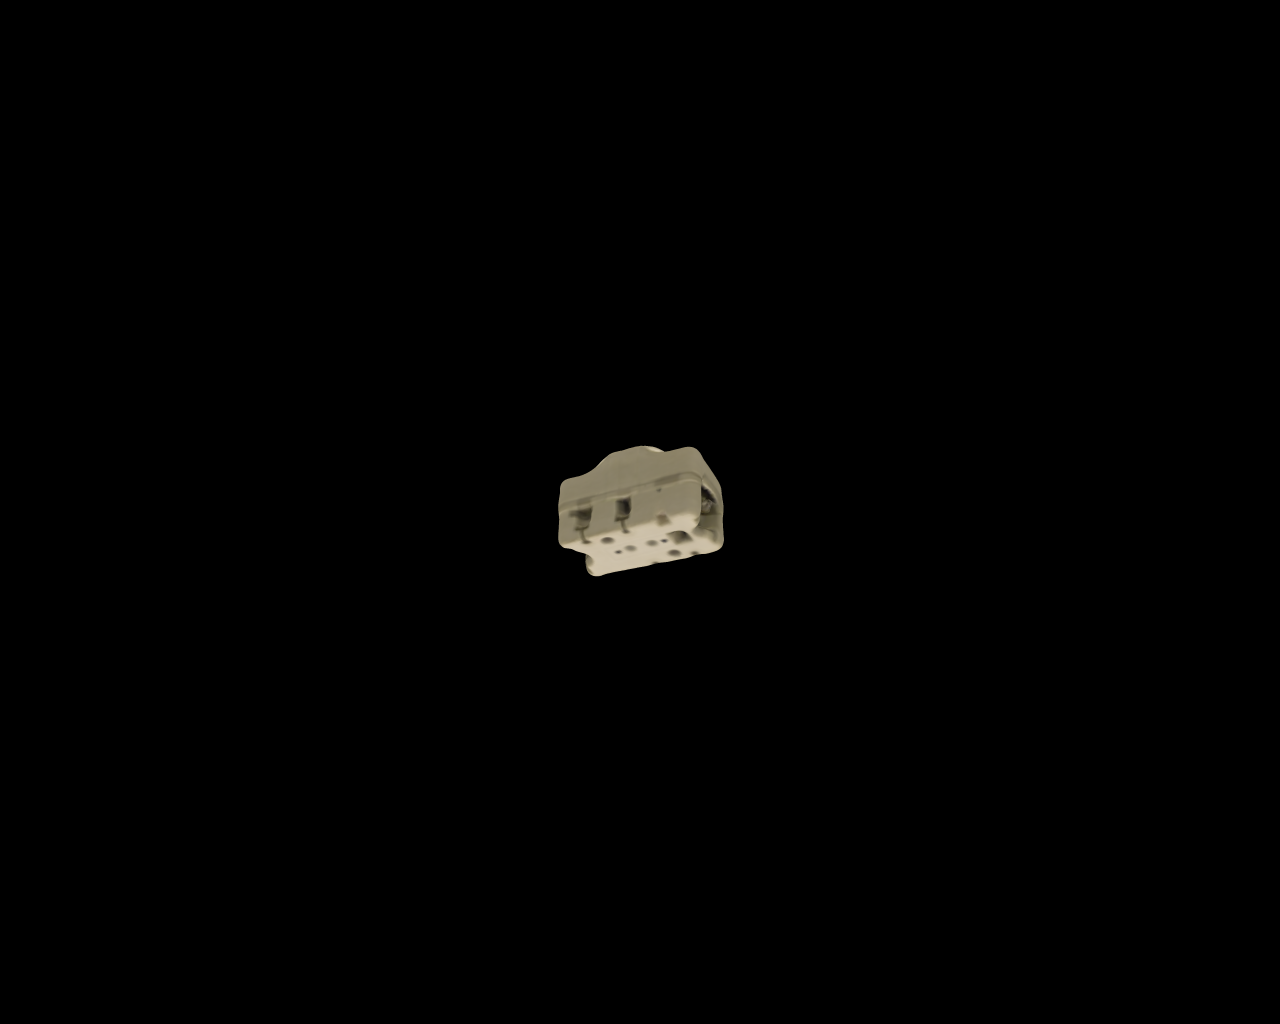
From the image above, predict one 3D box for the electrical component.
[{"bbox_3d":[0.001,-0.003,0.650,0.089,0.056,0.050,-14,-36,20],"label":"electrical component"}]
